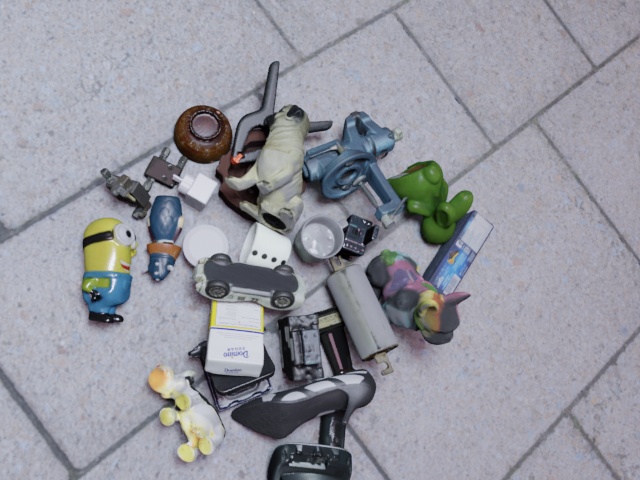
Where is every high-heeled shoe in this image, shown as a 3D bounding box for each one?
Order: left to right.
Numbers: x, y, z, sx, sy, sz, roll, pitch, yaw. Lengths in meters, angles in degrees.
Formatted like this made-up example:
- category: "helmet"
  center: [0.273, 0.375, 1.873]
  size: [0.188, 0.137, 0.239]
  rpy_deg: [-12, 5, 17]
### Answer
- category: "high-heeled shoe"
  center: [-0.026, 0.277, 0.965]
  size: [0.249, 0.145, 0.086]
  rpy_deg: [-2, 113, 18]

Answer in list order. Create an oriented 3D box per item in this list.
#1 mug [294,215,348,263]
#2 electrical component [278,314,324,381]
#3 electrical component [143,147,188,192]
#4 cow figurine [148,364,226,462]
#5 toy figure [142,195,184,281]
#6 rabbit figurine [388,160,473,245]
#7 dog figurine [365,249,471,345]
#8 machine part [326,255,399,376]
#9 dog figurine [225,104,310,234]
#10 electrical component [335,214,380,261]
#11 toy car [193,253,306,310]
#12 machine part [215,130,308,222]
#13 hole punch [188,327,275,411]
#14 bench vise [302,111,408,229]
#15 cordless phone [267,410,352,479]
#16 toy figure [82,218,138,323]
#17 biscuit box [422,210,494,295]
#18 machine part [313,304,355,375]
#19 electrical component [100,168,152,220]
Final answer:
- category: "mug"
  center: [-0.002, -0.003, 1.018]
  size: [0.109, 0.107, 0.081]
  rpy_deg: [-39, 92, -24]
- category: "electrical component"
  center: [-0.033, 0.190, 0.954]
  size: [0.058, 0.134, 0.115]
  rpy_deg: [-5, 82, -16]
- category: "electrical component"
  center: [-0.291, -0.125, 1.006]
  size: [0.063, 0.021, 0.094]
  rpy_deg: [27, 72, -9]
- category: "cow figurine"
  center: [-0.220, 0.280, 0.910]
  size: [0.068, 0.098, 0.167]
  rpy_deg: [-33, 81, 14]
- category: "toy figure"
  center: [-0.278, -0.003, 0.966]
  size: [0.057, 0.064, 0.154]
  rpy_deg: [13, 77, -52]
- category: "rabbit figurine"
  center: [0.234, -0.072, 1.091]
  size: [0.121, 0.159, 0.170]
  rpy_deg: [-33, 104, -29]
- category: "dog figurine"
  center: [0.178, 0.097, 0.990]
  size: [0.108, 0.219, 0.191]
  rpy_deg: [-9, 82, -21]
- category: "machine part"
  center: [0.078, 0.135, 1.004]
  size: [0.079, 0.079, 0.243]
  rpy_deg: [-19, 69, -19]
- category: "dog figurine"
  center: [-0.057, -0.127, 0.970]
  size: [0.121, 0.172, 0.190]
  rpy_deg: [18, 61, 25]
- category: "electrical component"
  center: [0.068, -0.006, 1.032]
  size: [0.048, 0.119, 0.075]
  rpy_deg: [20, 76, -11]
- category: "toy car"
  center: [-0.122, 0.076, 0.944]
  size: [0.202, 0.056, 0.073]
  rpy_deg: [11, 48, -16]
- category: "machine part"
  center: [-0.114, -0.119, 1.038]
  size: [0.179, 0.056, 0.179]
  rpy_deg: [3, 79, -16]
- category: "hole punch"
  center: [-0.147, 0.227, 0.948]
  size: [0.142, 0.092, 0.116]
  rpy_deg: [-18, 52, -20]
- category: "bench vise"
  center: [0.090, -0.126, 1.018]
  size: [0.224, 0.128, 0.241]
  rpy_deg: [-18, 61, -27]
- category: "cordless phone"
  center: [-0.012, 0.361, 0.964]
  size: [0.147, 0.088, 0.184]
  rpy_deg: [11, 64, -12]
- category: "toy figure"
  center: [-0.366, 0.050, 0.918]
  size: [0.089, 0.082, 0.180]
  rpy_deg: [8, 79, -17]
- category: "biscuit box"
  center: [0.279, 0.035, 1.113]
  size: [0.059, 0.063, 0.202]
  rpy_deg: [39, 72, -6]
- category: "machine part"
  center: [0.029, 0.196, 1.022]
  size: [0.084, 0.039, 0.139]
  rpy_deg: [-18, 82, -27]
- category: "electrical component"
  center: [-0.339, -0.079, 0.948]
  size: [0.078, 0.102, 0.045]
  rpy_deg: [16, 66, 11]
